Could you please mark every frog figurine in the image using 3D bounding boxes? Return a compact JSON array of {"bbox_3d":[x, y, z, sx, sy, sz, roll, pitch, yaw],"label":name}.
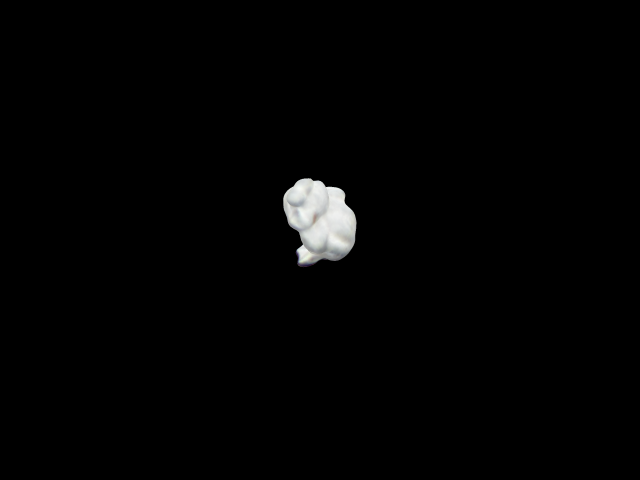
[{"bbox_3d":[0.003,-0.043,0.850,0.123,0.155,0.140,18,49,16],"label":"frog figurine"}]
